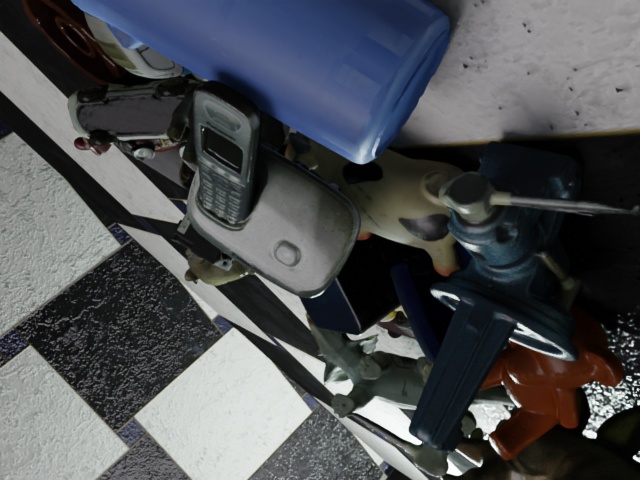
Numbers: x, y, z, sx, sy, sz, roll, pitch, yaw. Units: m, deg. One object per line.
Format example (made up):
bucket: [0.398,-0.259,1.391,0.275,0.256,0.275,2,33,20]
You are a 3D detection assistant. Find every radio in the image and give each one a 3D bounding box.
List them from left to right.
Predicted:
radio: [-0.001,-0.002,0.633,0.131,0.073,0.229,-1,120,61]

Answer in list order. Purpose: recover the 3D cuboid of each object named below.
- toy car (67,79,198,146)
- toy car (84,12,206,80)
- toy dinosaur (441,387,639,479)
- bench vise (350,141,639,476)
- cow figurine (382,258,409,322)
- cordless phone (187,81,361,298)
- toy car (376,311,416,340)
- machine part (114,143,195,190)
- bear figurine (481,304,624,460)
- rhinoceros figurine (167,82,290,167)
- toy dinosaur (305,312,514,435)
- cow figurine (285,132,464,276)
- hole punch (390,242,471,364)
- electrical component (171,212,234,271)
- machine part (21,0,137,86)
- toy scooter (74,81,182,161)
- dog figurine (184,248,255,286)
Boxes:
toy car: [-0.233,-0.166,0.697,0.202,0.056,0.073,0,118,13]
toy car: [-0.165,-0.211,0.508,0.109,0.103,0.161,29,157,31]
toy dinosaur: [0.297,0.267,0.579,0.472,0.198,0.105,12,146,55]
bench vise: [0.124,0.058,0.397,0.129,0.240,0.223,25,173,29]
cow figurine: [0.081,0.055,0.717,0.167,0.068,0.098,4,132,58]
cordless phone: [-0.032,-0.040,0.411,0.147,0.089,0.184,32,158,5]
toy car: [0.125,0.118,0.794,0.089,0.053,0.202,40,167,-15]
machine part: [-0.252,-0.148,0.859,0.243,0.079,0.079,30,160,23]
bear figurine: [0.217,0.137,0.549,0.120,0.132,0.195,62,-179,29]
rhinoceros figurine: [-0.098,-0.125,0.584,0.073,0.112,0.191,24,-172,-37]
toy dinosaur: [0.153,0.234,0.900,0.405,0.131,0.192,13,-173,13]
cow figurine: [0.047,-0.055,0.490,0.195,0.085,0.127,25,155,29]
hole punch: [0.120,0.068,0.563,0.142,0.092,0.116,65,162,9]
electrical component: [-0.170,-0.017,0.911,0.134,0.115,0.058,28,178,25]
machine part: [-0.311,-0.276,0.708,0.179,0.056,0.179,34,162,13]
toy scooter: [-0.281,-0.165,0.784,0.184,0.135,0.075,28,158,27]
dog figurine: [-0.137,0.044,0.954,0.191,0.172,0.121,32,173,43]
